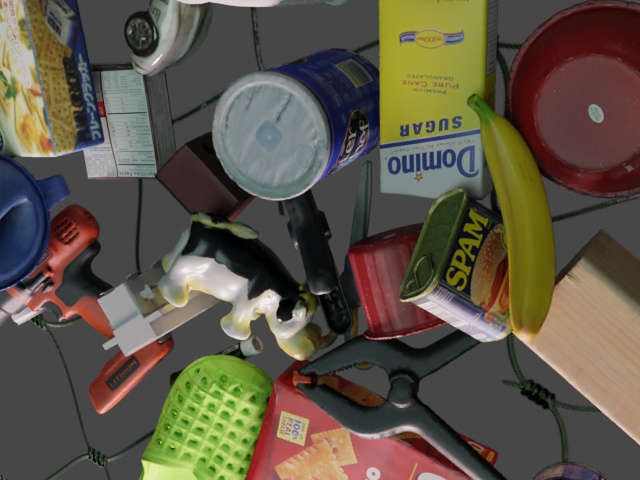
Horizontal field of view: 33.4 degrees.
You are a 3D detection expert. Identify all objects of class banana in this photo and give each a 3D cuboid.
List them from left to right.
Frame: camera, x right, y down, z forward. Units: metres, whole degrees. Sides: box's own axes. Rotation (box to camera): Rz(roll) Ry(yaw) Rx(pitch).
[{"bbox_3d":[0.154,-0.016,0.838,0.037,0.069,0.198,-29,67,47],"label":"banana"}]

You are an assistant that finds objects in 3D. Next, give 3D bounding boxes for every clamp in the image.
[{"bbox_3d":[-0.006,0.001,0.954,0.039,0.171,0.120,-13,147,-2],"label":"clamp"},{"bbox_3d":[0.082,0.123,0.948,0.210,0.036,0.164,11,86,15],"label":"clamp"}]

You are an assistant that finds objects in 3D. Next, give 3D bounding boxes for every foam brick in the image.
[{"bbox_3d":[-0.104,-0.054,1.005,0.078,0.052,0.051,47,120,3],"label":"foam brick"}]

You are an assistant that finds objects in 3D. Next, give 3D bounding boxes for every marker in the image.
[{"bbox_3d":[-0.108,0.126,1.087,0.121,0.020,0.020,-27,94,30],"label":"marker"}]

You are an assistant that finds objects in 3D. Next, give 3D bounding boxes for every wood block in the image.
[{"bbox_3d":[0.269,0.100,0.858,0.206,0.090,0.091,42,119,7],"label":"wood block"}]

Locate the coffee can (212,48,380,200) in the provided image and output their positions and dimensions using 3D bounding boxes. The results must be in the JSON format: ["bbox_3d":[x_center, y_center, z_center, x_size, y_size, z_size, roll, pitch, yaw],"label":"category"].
[{"bbox_3d":[-0.012,-0.100,0.894,0.103,0.140,0.103,8,110,23],"label":"coffee can"}]

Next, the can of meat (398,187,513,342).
[{"bbox_3d":[0.123,0.022,0.872,0.084,0.102,0.058,30,157,-17],"label":"can of meat"}]

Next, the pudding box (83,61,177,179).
[{"bbox_3d":[-0.189,-0.115,1.033,0.090,0.039,0.113,2,110,26],"label":"pudding box"}]

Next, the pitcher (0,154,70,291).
[{"bbox_3d":[-0.367,-0.016,1.072,0.243,0.149,0.145,-4,67,54],"label":"pitcher"}]

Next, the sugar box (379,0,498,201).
[{"bbox_3d":[0.098,-0.123,0.889,0.093,0.048,0.176,6,108,23],"label":"sugar box"}]

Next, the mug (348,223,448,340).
[{"bbox_3d":[0.084,0.031,0.928,0.117,0.093,0.081,-15,96,12],"label":"mug"}]

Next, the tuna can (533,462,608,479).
[{"bbox_3d":[0.226,0.246,0.959,0.086,0.033,0.086,8,110,23],"label":"tuna can"}]

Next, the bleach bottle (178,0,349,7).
[{"bbox_3d":[-0.053,-0.213,0.812,0.102,0.250,0.068,34,118,11],"label":"bleach bottle"}]

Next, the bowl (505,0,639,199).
[{"bbox_3d":[0.218,-0.104,0.833,0.162,0.055,0.162,8,111,23],"label":"bowl"}]

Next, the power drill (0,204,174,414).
[{"bbox_3d":[-0.258,0.085,1.096,0.184,0.057,0.187,-42,90,8],"label":"power drill"}]

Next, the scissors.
[{"bbox_3d":[0.016,0.026,0.996,0.096,0.016,0.202,-1,106,26],"label":"scissors"}]

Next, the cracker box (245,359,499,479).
[{"bbox_3d":[0.039,0.234,1.023,0.214,0.072,0.164,25,115,16],"label":"cracker box"}]
